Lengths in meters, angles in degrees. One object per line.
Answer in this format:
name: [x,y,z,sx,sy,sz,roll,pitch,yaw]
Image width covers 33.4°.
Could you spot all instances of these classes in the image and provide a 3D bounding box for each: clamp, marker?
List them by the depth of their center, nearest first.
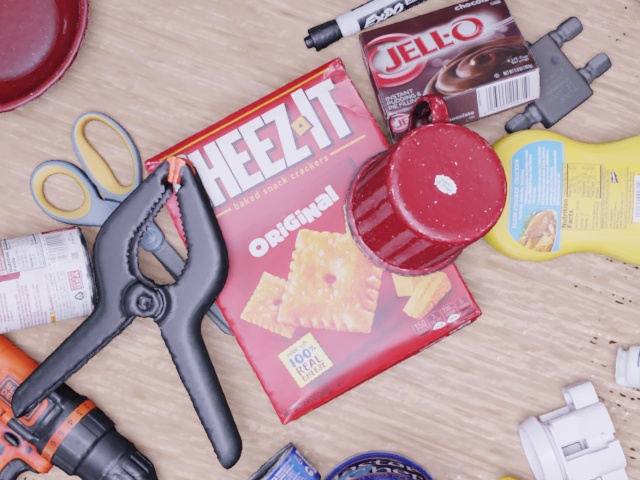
clamp: [-0.126,0.046,0.733,0.164,0.036,0.210,6,92,5]
marker: [0.044,-0.174,0.808,0.121,0.020,0.020,-25,87,1]

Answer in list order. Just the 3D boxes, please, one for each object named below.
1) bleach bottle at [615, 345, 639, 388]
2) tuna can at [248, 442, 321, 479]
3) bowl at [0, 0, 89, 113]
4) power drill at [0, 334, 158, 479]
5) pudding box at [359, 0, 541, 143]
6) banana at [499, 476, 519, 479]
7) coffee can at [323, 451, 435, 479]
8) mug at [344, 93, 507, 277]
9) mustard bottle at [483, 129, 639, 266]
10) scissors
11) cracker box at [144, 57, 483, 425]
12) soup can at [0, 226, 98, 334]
bleach bottle: [0.334,0.110,0.738,0.251,0.068,0.102,5,82,22]
tuna can: [-0.040,0.186,0.759,0.086,0.086,0.034,-44,88,-1]
bowl: [-0.246,-0.168,0.798,0.162,0.055,0.162,0,87,2]
power drill: [-0.236,0.184,0.780,0.184,0.057,0.187,38,86,7]
pudding box: [0.092,-0.126,0.774,0.113,0.039,0.090,-16,53,1]
banana: [0.208,0.230,0.761,0.198,0.070,0.037,27,45,8]
coffee can: [0.043,0.205,0.727,0.103,0.140,0.103,0,87,1]
mug: [0.072,-0.040,0.703,0.093,0.082,0.117,7,76,-12]
mustard bottle: [0.170,-0.032,0.777,0.191,0.058,0.096,2,92,1]
scissors: [-0.148,0.001,0.807,0.096,0.016,0.202,-26,86,2]
cracker box: [-0.005,0.001,0.774,0.164,0.072,0.214,-29,86,-1]
soup can: [-0.217,0.031,0.768,0.102,0.069,0.068,-11,87,-18]
